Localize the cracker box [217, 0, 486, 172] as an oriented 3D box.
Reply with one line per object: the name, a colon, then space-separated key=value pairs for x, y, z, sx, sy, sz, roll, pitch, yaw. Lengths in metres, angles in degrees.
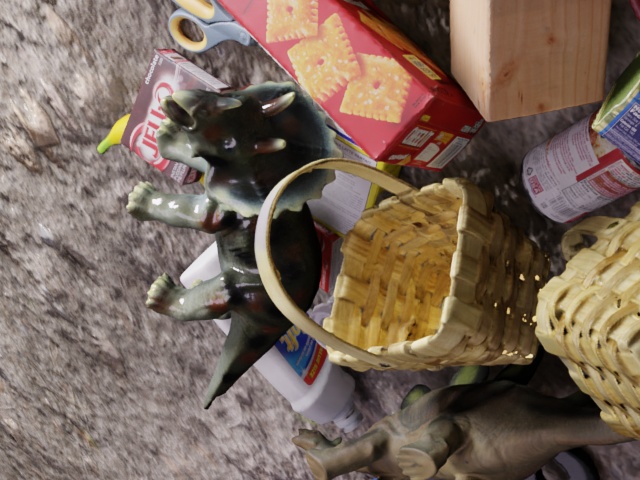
cracker box: x=0.021 y=-0.151 z=0.822 sx=0.072 sy=0.164 sz=0.214 roll=-47 pitch=74 yaw=17

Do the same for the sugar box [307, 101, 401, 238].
sugar box: x=0.030 y=-0.085 z=0.981 sx=0.093 sy=0.048 sz=0.176 roll=34 pitch=135 yaw=20

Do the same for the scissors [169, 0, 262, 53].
scissors: x=-0.080 y=-0.188 z=1.026 sx=0.202 sy=0.016 sz=0.096 roll=41 pitch=142 yaw=11

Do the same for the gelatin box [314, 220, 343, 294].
gelatin box: x=-0.007 y=0.001 z=1.080 sx=0.073 sy=0.030 sz=0.089 roll=39 pitch=149 yaw=24

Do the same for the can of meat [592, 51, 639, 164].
can of meat: x=0.240 y=-0.084 z=0.724 sx=0.084 sy=0.102 sz=0.058 roll=37 pitch=134 yaw=0

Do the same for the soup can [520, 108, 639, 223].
soup can: x=0.210 y=-0.060 z=0.810 sx=0.068 sy=0.068 sz=0.102 roll=53 pitch=142 yaw=-3

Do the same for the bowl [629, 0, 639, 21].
bowl: x=0.273 y=-0.181 z=0.664 sx=0.162 sy=0.055 sz=0.162 roll=25 pitch=135 yaw=28

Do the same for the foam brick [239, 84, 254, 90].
foam brick: x=-0.070 y=-0.104 z=1.055 sx=0.053 sy=0.051 sz=0.078 roll=36 pitch=139 yaw=21

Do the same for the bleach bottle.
bleach bottle: x=-0.037 y=0.104 z=1.166 sx=0.251 sy=0.102 sz=0.068 roll=50 pitch=141 yaw=-9

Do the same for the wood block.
wood block: x=0.142 y=-0.197 z=0.725 sx=0.091 sy=0.090 sz=0.206 roll=-111 pitch=12 yaw=-55

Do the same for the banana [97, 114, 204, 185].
banana: x=-0.152 y=-0.093 z=1.148 sx=0.198 sy=0.037 sz=0.070 roll=26 pitch=120 yaw=23

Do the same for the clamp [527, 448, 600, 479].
clamp: x=0.234 y=0.264 z=1.037 sx=0.120 sy=0.039 sz=0.171 roll=-33 pitch=83 yaw=20

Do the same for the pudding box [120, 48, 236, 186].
pudding box: x=-0.146 y=-0.126 z=1.091 sx=0.090 sy=0.039 sz=0.114 roll=34 pitch=113 yaw=18
